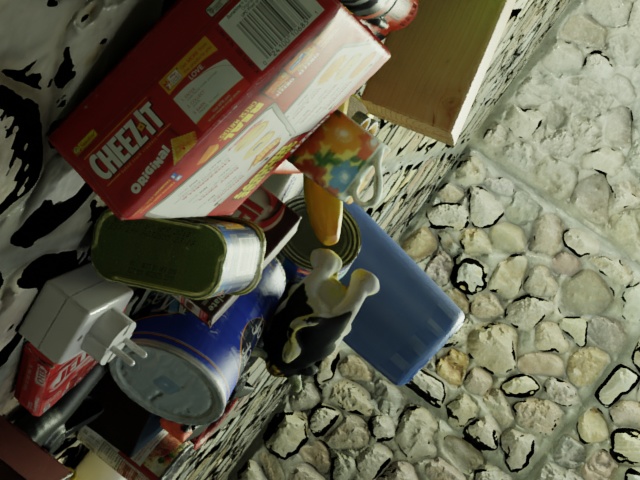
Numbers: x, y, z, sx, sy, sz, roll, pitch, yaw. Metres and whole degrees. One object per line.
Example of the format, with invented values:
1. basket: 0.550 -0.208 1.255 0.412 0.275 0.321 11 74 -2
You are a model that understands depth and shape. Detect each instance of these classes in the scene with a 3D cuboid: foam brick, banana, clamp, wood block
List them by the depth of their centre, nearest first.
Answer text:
1. foam brick: -0.234 0.176 0.788 0.053 0.078 0.051 -57 171 13
2. clamp: -0.229 0.160 0.891 0.171 0.039 0.120 -46 162 -33
3. banana: 0.008 -0.092 0.943 0.070 0.037 0.198 164 -66 -75
4. wood block: 0.122 -0.202 0.983 0.090 0.091 0.206 18 94 -81
5. clamp: -0.085 0.127 1.045 0.165 0.036 0.209 -60 169 26

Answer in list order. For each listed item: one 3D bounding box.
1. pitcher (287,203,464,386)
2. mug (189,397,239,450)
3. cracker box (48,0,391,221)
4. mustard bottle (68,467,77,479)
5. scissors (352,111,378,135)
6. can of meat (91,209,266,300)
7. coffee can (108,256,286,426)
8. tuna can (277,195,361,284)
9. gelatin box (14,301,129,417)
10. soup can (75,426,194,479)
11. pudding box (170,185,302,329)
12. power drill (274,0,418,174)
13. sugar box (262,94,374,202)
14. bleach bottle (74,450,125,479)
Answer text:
1. pitcher: 0.038 0.040 1.171 0.149 0.243 0.145 -39 168 -40
2. mug: -0.159 0.203 1.327 0.093 0.081 0.117 -49 171 -29
3. cracker box: -0.049 -0.091 0.653 0.164 0.072 0.213 -44 175 10
4. mustard bottle: -0.285 0.293 1.075 0.192 0.058 0.096 -58 170 32
5. scissors: 0.005 -0.048 1.071 0.096 0.016 0.202 -37 160 -57
6. can of meat: -0.099 0.008 0.749 0.084 0.102 0.057 -4 104 -76
7. coffee can: -0.101 0.070 0.903 0.140 0.103 0.103 -64 -179 -40
8. tuna can: -0.007 0.001 1.002 0.086 0.086 0.034 -48 171 -35
9. gelatin box: -0.189 0.083 0.811 0.089 0.030 0.073 -46 170 -43
10. soup can: -0.189 0.205 1.085 0.068 0.102 0.068 -52 172 -11
11. pudding box: -0.083 -0.001 0.839 0.113 0.090 0.039 -50 172 -18
12. power drill: 0.000 -0.141 0.837 0.188 0.057 0.184 -54 166 13
13. sugar box: -0.015 -0.082 1.055 0.176 0.048 0.093 -35 160 -55
14. bleach bottle: -0.201 0.212 1.205 0.250 0.068 0.102 -54 173 -12
